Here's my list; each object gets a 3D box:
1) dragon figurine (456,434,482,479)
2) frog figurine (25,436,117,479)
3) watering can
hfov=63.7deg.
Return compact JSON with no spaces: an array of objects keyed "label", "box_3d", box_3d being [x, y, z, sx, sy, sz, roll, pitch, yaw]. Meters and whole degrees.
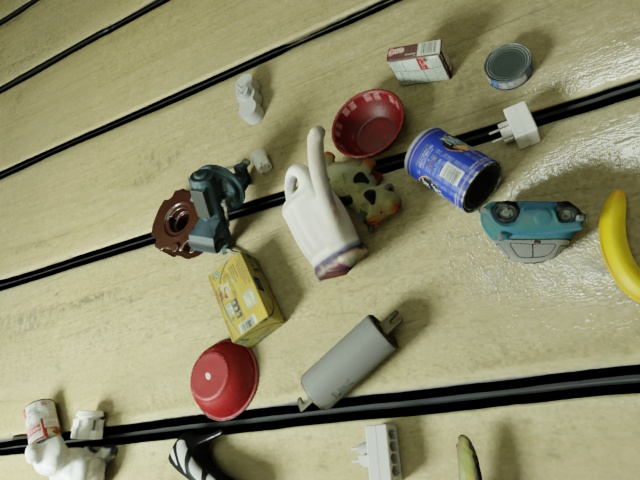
[{"label":"dragon figurine","box_3d":[0.154,0.505,0.699,0.240,0.120,0.420,-27,49,27]},{"label":"frog figurine","box_3d":[-0.525,0.470,1.060,0.137,0.157,0.124,5,75,31]},{"label":"watering can","box_3d":[0.003,-0.046,0.921,0.105,0.343,0.226,-27,80,-16]}]
